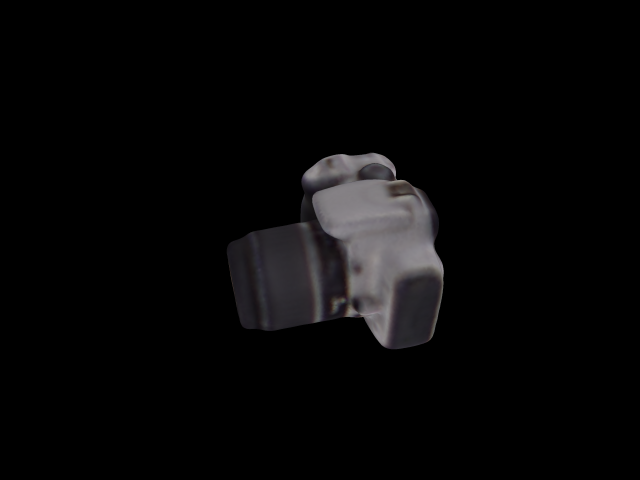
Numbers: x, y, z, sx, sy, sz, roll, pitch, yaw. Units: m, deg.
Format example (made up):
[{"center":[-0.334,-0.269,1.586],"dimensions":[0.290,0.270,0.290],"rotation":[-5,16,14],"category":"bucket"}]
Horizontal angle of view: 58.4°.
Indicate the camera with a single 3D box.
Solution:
[{"center":[0.004,0.001,0.400],"dimensions":[0.137,0.101,0.143],"rotation":[-10,43,-11],"category":"camera"}]
